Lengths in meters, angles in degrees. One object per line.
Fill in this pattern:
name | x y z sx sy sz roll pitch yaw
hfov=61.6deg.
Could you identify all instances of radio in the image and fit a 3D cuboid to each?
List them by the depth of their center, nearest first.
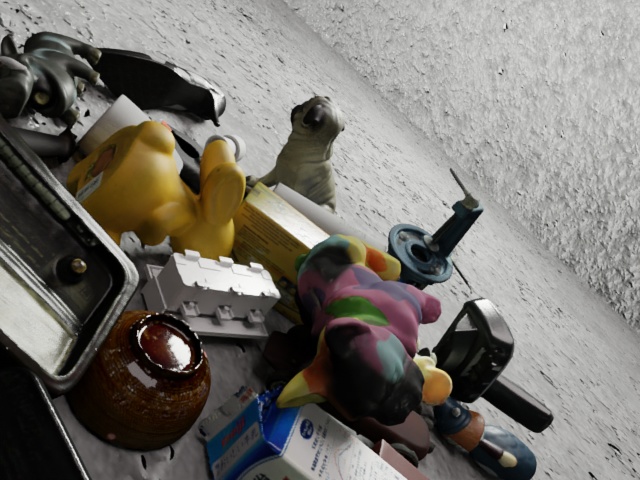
radio | -0.231 -0.008 0.347 0.229 0.073 0.131 55 24 -21

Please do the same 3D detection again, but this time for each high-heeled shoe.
high-heeled shoe | -0.248 -0.253 0.842 0.248 0.086 0.145 27 24 -40

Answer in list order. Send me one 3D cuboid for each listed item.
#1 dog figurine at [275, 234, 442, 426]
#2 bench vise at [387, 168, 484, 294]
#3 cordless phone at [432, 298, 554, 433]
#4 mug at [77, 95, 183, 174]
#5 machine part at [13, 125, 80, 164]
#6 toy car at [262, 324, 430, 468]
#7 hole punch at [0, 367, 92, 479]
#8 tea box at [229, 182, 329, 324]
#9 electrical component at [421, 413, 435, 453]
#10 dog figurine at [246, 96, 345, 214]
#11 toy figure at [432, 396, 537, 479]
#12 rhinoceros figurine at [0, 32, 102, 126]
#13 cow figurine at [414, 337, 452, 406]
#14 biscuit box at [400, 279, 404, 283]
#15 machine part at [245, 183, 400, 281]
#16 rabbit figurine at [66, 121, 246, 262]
dog figurine | 0.020 0.074 0.482 0.192 0.108 0.219 41 17 19
bench vise | 0.191 0.010 0.877 0.223 0.240 0.129 -6 53 -39
cordless phone | 0.247 0.181 0.732 0.184 0.146 0.089 33 40 14
mug | -0.219 -0.108 0.642 0.107 0.081 0.110 45 15 -22
machine part | -0.310 -0.102 0.531 0.084 0.039 0.139 43 24 25
toy car | 0.026 0.165 0.556 0.202 0.053 0.089 32 34 -6
hole punch | -0.176 0.144 0.268 0.116 0.092 0.142 -25 67 -31
tea box | -0.041 0.023 0.649 0.169 0.098 0.068 40 24 -9
electrical component | 0.096 0.208 0.632 0.094 0.021 0.063 37 23 -9
dog figurine | 0.000 -0.112 0.832 0.172 0.190 0.121 16 34 -48
toy figure | 0.200 0.249 0.676 0.154 0.064 0.058 34 61 -6
rhinoceros figurine | -0.323 -0.194 0.626 0.112 0.073 0.190 30 25 -28
cow figurine | 0.095 0.140 0.690 0.167 0.068 0.098 46 0 9
biscuit box | 0.049 0.045 0.795 0.202 0.059 0.063 40 23 -2
machine part | -0.001 -0.002 0.713 0.243 0.079 0.079 30 24 -3
rabbit figurine | -0.150 -0.037 0.554 0.173 0.162 0.122 47 4 -35
